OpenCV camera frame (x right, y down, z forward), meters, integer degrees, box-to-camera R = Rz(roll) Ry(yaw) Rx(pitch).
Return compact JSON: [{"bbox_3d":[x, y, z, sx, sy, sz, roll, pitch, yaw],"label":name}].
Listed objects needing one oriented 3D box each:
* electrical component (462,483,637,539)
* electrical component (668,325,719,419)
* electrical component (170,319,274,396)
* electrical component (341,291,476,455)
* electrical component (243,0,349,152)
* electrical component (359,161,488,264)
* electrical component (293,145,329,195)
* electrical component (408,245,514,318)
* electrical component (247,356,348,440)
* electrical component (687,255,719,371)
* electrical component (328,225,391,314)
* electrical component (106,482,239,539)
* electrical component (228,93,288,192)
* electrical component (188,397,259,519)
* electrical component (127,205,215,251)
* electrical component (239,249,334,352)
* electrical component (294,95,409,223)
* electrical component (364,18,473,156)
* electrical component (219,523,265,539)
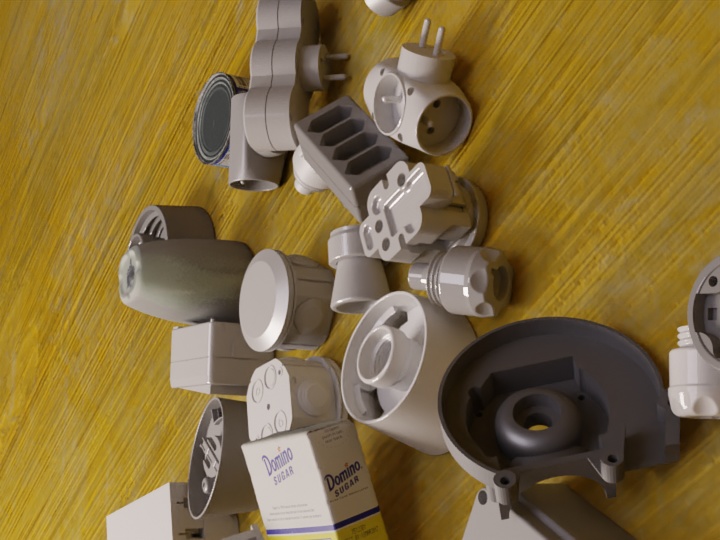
[{"bbox_3d":[0.105,0.168,0.564,0.113,0.057,0.078,35,113,54],"label":"electrical component"},{"bbox_3d":[0.166,0.040,0.516,0.035,0.035,0.061,-14,70,55],"label":"electrical component"},{"bbox_3d":[-0.122,0.079,0.925,0.096,0.062,0.061,-14,73,55],"label":"electrical component"},{"bbox_3d":[0.034,0.066,0.708,0.099,0.064,0.099,-36,42,41],"label":"electrical component"},{"bbox_3d":[-0.045,-0.160,0.859,0.074,0.052,0.138,0,69,15],"label":"electrical component"},{"bbox_3d":[0.045,-0.035,0.695,0.078,0.057,0.058,-46,49,44],"label":"electrical component"},{"bbox_3d":[-0.032,-0.081,0.835,0.062,0.048,0.048,131,135,-53],"label":"electrical component"},{"bbox_3d":[0.060,0.006,0.665,0.062,0.043,0.043,5,88,35],"label":"electrical component"},{"bbox_3d":[-0.048,0.105,0.816,0.080,0.051,0.080,-16,71,55],"label":"electrical component"},{"bbox_3d":[0.184,0.020,0.480,0.055,0.047,0.055,-16,71,55],"label":"electrical component"},{"bbox_3d":[0.000,0.000,0.768,0.045,0.045,0.055,-25,63,53],"label":"electrical component"},{"bbox_3d":[-0.170,0.250,0.967,0.150,0.062,0.089,-34,56,49],"label":"electrical component"},{"bbox_3d":[-0.080,-0.112,0.913,0.079,0.044,0.077,-13,73,55],"label":"electrical component"},{"bbox_3d":[-0.111,0.155,0.891,0.099,0.064,0.099,-16,71,55],"label":"electrical component"},{"bbox_3d":[-0.192,-0.013,1.051,0.108,0.060,0.108,-15,72,55],"label":"electrical component"},{"bbox_3d":[-0.059,0.025,0.848,0.080,0.051,0.080,-16,71,55],"label":"electrical component"},{"bbox_3d":[-0.001,-0.068,0.775,0.083,0.047,0.075,50,166,37],"label":"electrical component"},{"bbox_3d":[0.042,-0.128,0.724,0.077,0.044,0.079,46,131,50],"label":"electrical component"},{"bbox_3d":[-0.082,0.289,0.765,0.105,0.060,0.186,-128,31,-47],"label":"electrical component"}]
